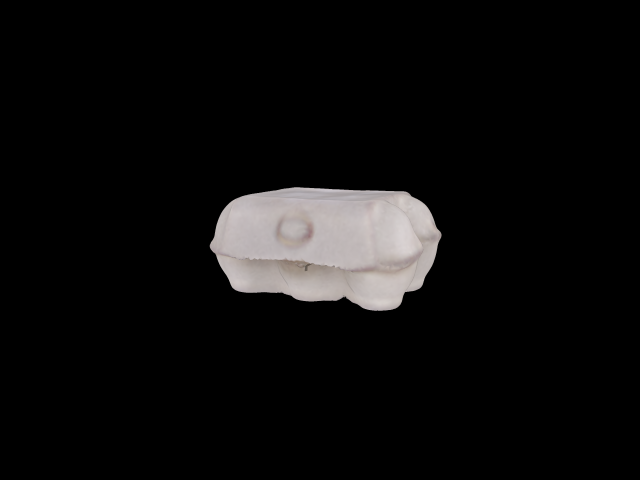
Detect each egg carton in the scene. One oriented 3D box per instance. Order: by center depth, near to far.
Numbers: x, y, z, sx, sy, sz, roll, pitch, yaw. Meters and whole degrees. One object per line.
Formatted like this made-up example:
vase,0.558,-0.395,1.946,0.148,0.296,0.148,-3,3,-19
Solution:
egg carton,0.004,0.001,0.400,0.150,0.069,0.107,5,11,24
